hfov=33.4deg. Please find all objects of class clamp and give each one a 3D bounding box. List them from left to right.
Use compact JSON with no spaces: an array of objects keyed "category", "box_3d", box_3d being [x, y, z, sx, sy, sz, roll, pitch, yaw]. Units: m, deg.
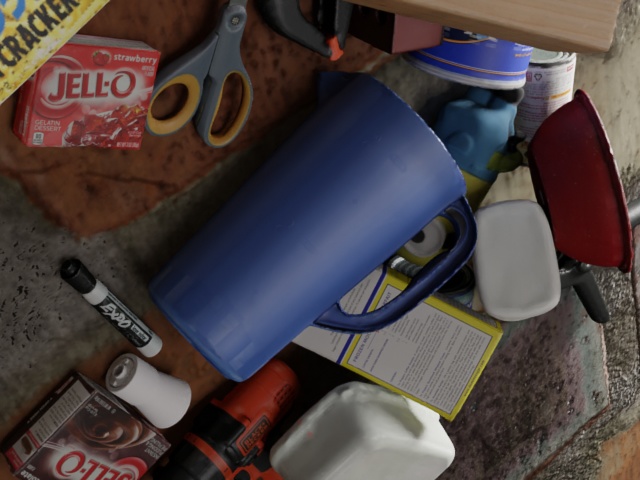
[{"category":"clamp","box_3d":[-0.011,-0.212,0.769,0.120,0.039,0.171,-37,133,-5]},{"category":"clamp","box_3d":[0.279,0.024,1.154,0.209,0.036,0.165,-2,117,-36]}]

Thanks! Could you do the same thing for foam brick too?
[{"category":"foam brick","box_3d":[0.053,-0.181,0.813,0.051,0.078,0.053,-16,124,-30]}]

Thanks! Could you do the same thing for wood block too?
[{"category":"wood block","box_3d":[0.095,-0.193,0.723,0.205,0.090,0.091,9,98,-17]}]

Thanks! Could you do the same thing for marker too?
[{"category":"marker","box_3d":[-0.161,0.053,0.823,0.020,0.020,0.121,-45,136,-9]}]

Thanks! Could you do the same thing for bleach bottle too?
[{"category":"bleach bottle","box_3d":[0.177,0.036,0.988,0.068,0.102,0.250,-8,168,7]}]

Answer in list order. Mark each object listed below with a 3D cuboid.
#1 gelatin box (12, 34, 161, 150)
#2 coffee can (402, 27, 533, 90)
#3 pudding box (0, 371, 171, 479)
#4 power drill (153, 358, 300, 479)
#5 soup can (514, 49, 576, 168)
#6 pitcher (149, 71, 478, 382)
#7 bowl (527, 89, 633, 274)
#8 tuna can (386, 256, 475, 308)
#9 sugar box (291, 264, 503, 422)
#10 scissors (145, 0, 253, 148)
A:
[{"category":"gelatin box","box_3d":[-0.158,-0.100,0.722,0.089,0.030,0.073,-2,116,-39]},{"category":"coffee can","box_3d":[0.131,-0.202,0.845,0.102,0.103,0.140,-6,119,-37]},{"category":"pudding box","box_3d":[-0.187,0.168,0.858,0.090,0.039,0.113,-47,135,-7]},{"category":"power drill","box_3d":[-0.066,0.222,0.965,0.184,0.057,0.187,-45,137,-20]},{"category":"soup can","box_3d":[0.194,-0.126,0.970,0.068,0.069,0.102,-22,127,-28]},{"category":"pitcher","box_3d":[-0.005,0.001,0.834,0.243,0.149,0.145,-44,135,-5]},{"category":"bowl","box_3d":[0.214,-0.043,0.904,0.055,0.162,0.162,-14,131,6]},{"category":"tuna can","box_3d":[0.100,0.044,0.984,0.085,0.086,0.034,-15,122,-32]},{"category":"sugar box","box_3d":[0.058,0.075,0.923,0.093,0.176,0.048,-63,177,10]},{"category":"scissors","box_3d":[-0.079,-0.146,0.744,0.096,0.016,0.202,-15,135,-25]}]
